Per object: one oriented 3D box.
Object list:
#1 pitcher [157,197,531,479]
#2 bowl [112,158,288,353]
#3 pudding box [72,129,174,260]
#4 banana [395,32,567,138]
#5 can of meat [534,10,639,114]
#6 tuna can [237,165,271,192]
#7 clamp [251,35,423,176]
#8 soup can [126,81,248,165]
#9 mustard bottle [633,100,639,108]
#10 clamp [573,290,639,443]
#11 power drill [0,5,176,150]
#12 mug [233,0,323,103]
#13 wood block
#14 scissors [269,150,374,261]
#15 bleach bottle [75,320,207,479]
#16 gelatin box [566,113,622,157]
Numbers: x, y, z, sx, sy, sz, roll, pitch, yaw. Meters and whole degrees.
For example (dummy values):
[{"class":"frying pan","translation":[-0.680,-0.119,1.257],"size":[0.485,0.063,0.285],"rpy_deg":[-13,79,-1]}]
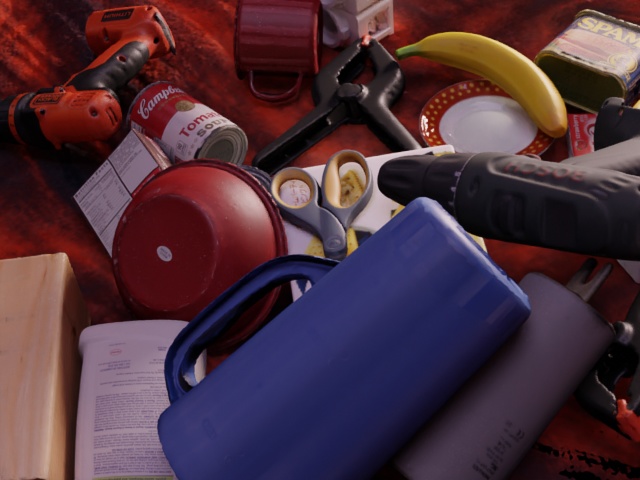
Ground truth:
[{"class":"pitcher","translation":[0.012,0.081,0.716],"size":[0.243,0.149,0.145],"rpy_deg":[-44,18,7]},{"class":"bowl","translation":[-0.110,0.011,0.857],"size":[0.162,0.055,0.162],"rpy_deg":[-2,86,22]},{"class":"pudding box","translation":[-0.163,-0.033,0.953],"size":[0.090,0.039,0.114],"rpy_deg":[-47,49,9]},{"class":"banana","translation":[0.167,-0.157,1.021],"size":[0.198,0.037,0.069],"rpy_deg":[32,73,33]},{"class":"can of meat","translation":[0.267,-0.168,1.023],"size":[0.102,0.057,0.083],"rpy_deg":[28,52,29]},{"class":"tuna can","translation":[-0.078,-0.027,0.963],"size":[0.086,0.034,0.086],"rpy_deg":[-4,47,4]},{"class":"clamp","translation":[0.041,-0.128,1.033],"size":[0.165,0.036,0.209],"rpy_deg":[4,46,21]},{"class":"soup can","translation":[-0.126,-0.100,1.014],"size":[0.068,0.068,0.102],"rpy_deg":[-39,54,-25]},{"class":"mustard bottle","translation":[0.342,-0.115,0.952],"size":[0.096,0.058,0.191],"rpy_deg":[36,45,14]},{"class":"clamp","translation":[0.211,0.080,0.781],"size":[0.120,0.039,0.171],"rpy_deg":[-32,21,37]},{"class":"power drill","translation":[-0.247,-0.163,1.087],"size":[0.185,0.057,0.187],"rpy_deg":[4,46,29]},{"class":"mug","translation":[-0.041,-0.196,1.085],"size":[0.081,0.093,0.117],"rpy_deg":[4,76,5]},{"class":"wood block","translation":[-0.231,0.119,0.811],"size":[0.090,0.091,0.206],"rpy_deg":[-7,47,0]},{"class":"scissors","translation":[-0.006,0.001,0.849],"size":[0.096,0.016,0.201],"rpy_deg":[1,48,14]},{"class":"bleach bottle","translation":[-0.137,0.177,0.766],"size":[0.102,0.068,0.251],"rpy_deg":[-5,50,5]},{"class":"gelatin box","translation":[0.263,-0.077,0.963],"size":[0.073,0.030,0.089],"rpy_deg":[-1,47,7]}]
